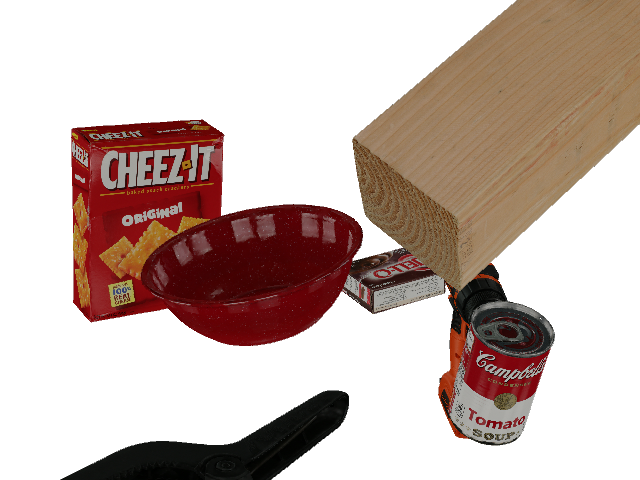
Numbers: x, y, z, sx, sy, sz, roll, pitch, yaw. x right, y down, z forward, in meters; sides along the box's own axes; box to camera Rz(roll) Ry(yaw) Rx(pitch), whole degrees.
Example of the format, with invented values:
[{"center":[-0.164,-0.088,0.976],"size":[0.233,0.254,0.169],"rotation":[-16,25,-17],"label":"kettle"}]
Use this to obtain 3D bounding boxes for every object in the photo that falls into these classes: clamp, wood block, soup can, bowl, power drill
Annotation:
[{"center":[-0.049,0.131,0.575],"size":[0.209,0.036,0.165],"rotation":[-1,19,-13],"label":"clamp"},{"center":[0.128,-0.078,0.693],"size":[0.091,0.206,0.090],"rotation":[40,-19,28],"label":"wood block"},{"center":[0.147,0.110,0.884],"size":[0.068,0.102,0.068],"rotation":[6,34,-4],"label":"soup can"},{"center":[-0.045,0.030,0.773],"size":[0.162,0.055,0.162],"rotation":[-10,24,4],"label":"bowl"},{"center":[0.167,0.116,1.147],"size":[0.057,0.188,0.184],"rotation":[-2,24,-4],"label":"power drill"}]

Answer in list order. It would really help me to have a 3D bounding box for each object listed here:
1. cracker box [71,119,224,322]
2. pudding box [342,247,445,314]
[{"center":[-0.199,-0.024,1.232],"size":[0.163,0.214,0.072],"rotation":[-8,24,-30],"label":"cracker box"},{"center":[0.090,0.050,1.364],"size":[0.113,0.039,0.090],"rotation":[-16,26,-25],"label":"pudding box"}]
